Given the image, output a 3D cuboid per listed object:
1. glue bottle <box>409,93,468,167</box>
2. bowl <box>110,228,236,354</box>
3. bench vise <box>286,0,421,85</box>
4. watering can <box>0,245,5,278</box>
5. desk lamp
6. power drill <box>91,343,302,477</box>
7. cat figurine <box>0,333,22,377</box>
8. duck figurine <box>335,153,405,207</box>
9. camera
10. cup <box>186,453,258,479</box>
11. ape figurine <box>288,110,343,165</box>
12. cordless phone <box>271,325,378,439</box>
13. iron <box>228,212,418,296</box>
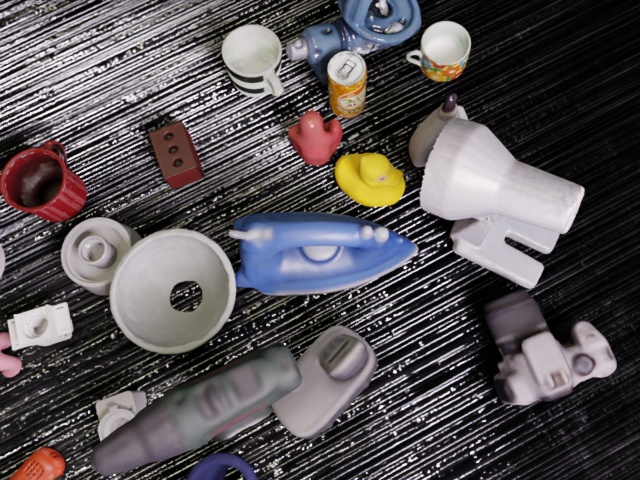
[{"bbox_3d":[0.164,-0.152,0.768,0.078,0.173,0.037,-19,76,-2],"label":"glue bottle"},{"bbox_3d":[-0.190,0.073,0.779,0.167,0.075,0.167,-1,76,2],"label":"bowl"},{"bbox_3d":[0.057,-0.307,0.786,0.207,0.220,0.121,-44,78,-8],"label":"bench vise"},{"bbox_3d":[-0.520,0.019,0.745,0.173,0.194,0.101,-40,78,-7],"label":"watering can"},{"bbox_3d":[0.224,-0.045,0.718,0.203,0.213,0.118,27,79,9],"label":"desk lamp"},{"bbox_3d":[-0.126,0.200,0.677,0.229,0.208,0.075,-29,77,-4],"label":"power drill"},{"bbox_3d":[-0.480,0.170,0.746,0.128,0.118,0.067,-30,77,-5],"label":"cat figurine"},{"bbox_3d":[0.071,-0.095,0.803,0.104,0.086,0.077,23,78,8],"label":"duck figurine"},{"bbox_3d":[0.281,0.128,0.732,0.143,0.101,0.137,-21,76,-3],"label":"camera"},{"bbox_3d":[-0.120,0.318,0.706,0.091,0.095,0.118,29,79,9],"label":"cup"},{"bbox_3d":[-0.009,-0.153,0.817,0.077,0.092,0.076,10,77,5],"label":"ape figurine"},{"bbox_3d":[0.004,0.170,0.690,0.094,0.185,0.148,38,81,11],"label":"cordless phone"},{"bbox_3d":[0.007,0.003,0.753,0.258,0.141,0.118,-4,76,2],"label":"iron"}]
